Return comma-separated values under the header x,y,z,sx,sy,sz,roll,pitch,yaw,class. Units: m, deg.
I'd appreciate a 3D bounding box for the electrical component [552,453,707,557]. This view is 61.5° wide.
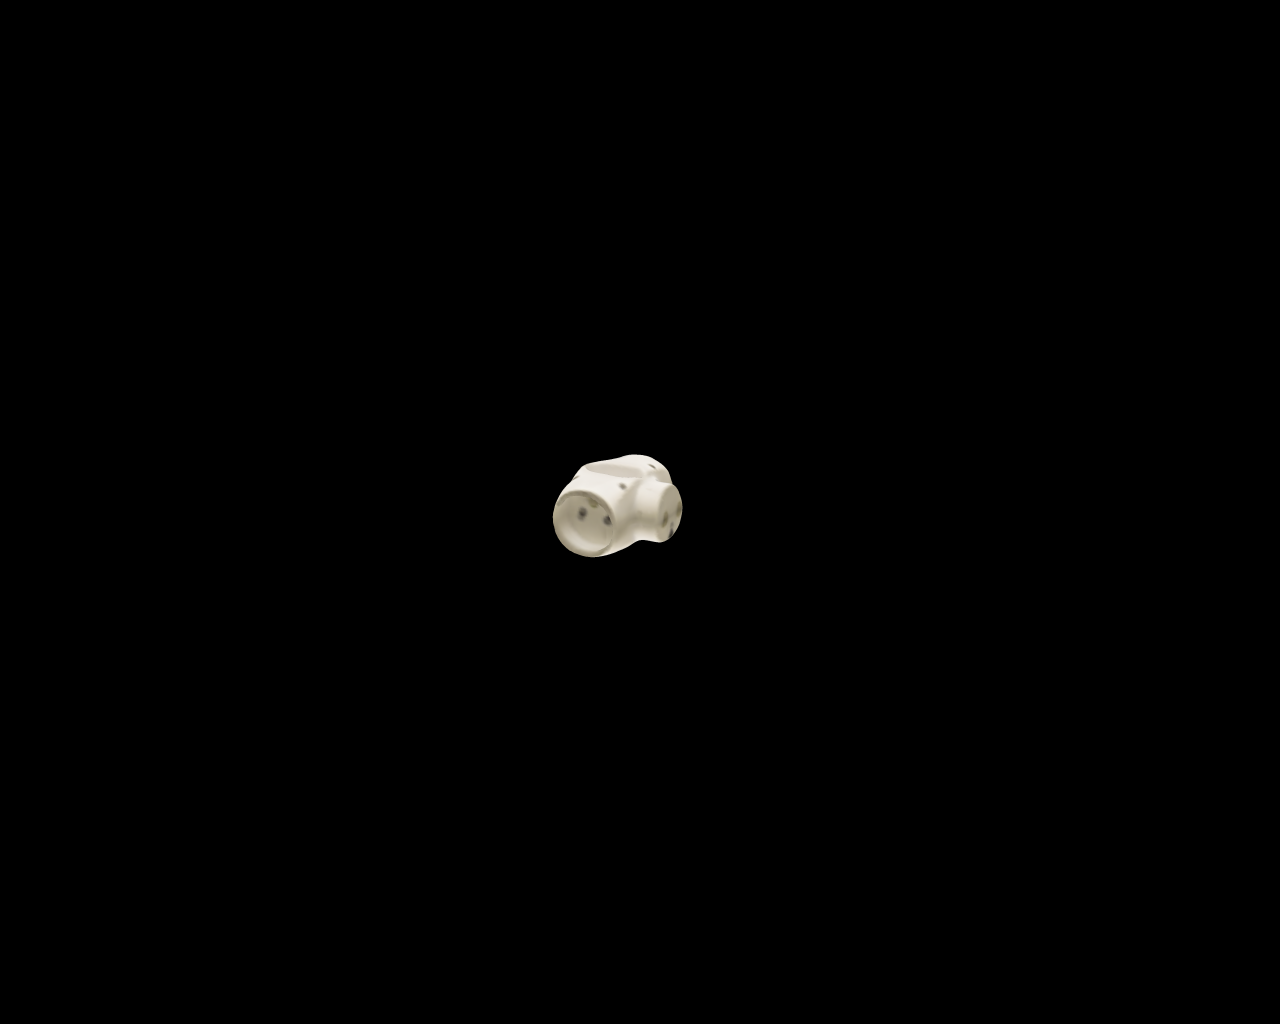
x,y,z,sx,sy,sz,roll,pitch,yaw,class
0.001,-0.003,0.650,0.079,0.043,0.077,10,23,26,electrical component
